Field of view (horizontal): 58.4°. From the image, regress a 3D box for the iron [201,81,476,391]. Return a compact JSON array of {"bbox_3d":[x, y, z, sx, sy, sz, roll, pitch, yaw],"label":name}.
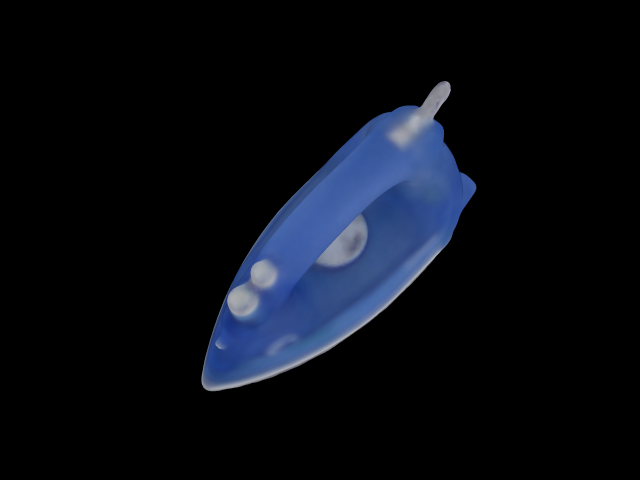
[{"bbox_3d":[0.004,0.001,0.400,0.118,0.141,0.258,41,75,14],"label":"iron"}]
